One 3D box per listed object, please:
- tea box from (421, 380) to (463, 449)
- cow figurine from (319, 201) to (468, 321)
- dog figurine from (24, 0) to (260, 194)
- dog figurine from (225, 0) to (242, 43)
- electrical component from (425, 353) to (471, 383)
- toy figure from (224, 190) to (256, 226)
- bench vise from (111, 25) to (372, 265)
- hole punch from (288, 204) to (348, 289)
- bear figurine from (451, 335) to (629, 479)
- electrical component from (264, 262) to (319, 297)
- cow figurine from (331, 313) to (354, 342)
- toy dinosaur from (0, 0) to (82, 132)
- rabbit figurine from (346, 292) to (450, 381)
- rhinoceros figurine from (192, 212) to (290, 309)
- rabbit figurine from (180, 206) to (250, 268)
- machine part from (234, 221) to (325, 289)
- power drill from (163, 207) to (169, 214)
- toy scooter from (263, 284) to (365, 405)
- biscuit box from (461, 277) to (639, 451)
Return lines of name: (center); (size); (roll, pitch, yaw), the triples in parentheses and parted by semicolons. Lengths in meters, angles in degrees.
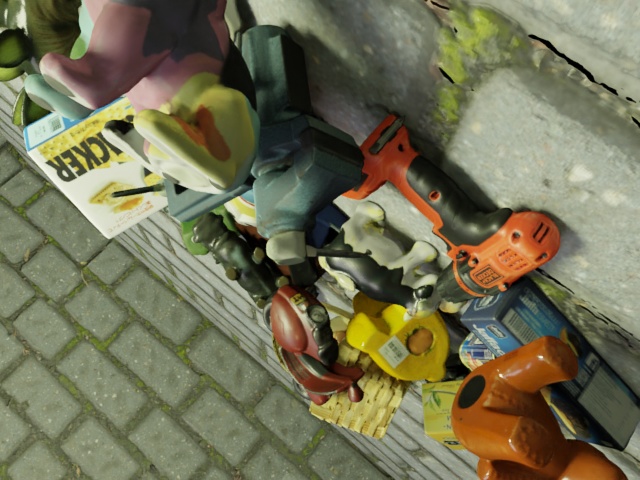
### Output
tea box: (0.209, 0.245, 0.744); (0.098, 0.068, 0.169); (-13, 150, 23)
cow figurine: (0.085, 0.042, 0.618); (0.167, 0.098, 0.068); (39, 154, 10)
dog figurine: (-0.091, -0.164, 0.374); (0.191, 0.219, 0.109); (32, 169, -28)
dog figurine: (-0.172, -0.246, 0.531); (0.191, 0.121, 0.172); (42, 163, 46)
electrical component: (0.195, 0.191, 0.772); (0.045, 0.078, 0.102); (64, 157, 9)
toy figure: (-0.074, -0.077, 0.698); (0.082, 0.089, 0.180); (51, 153, 10)
bench vise: (-0.075, -0.067, 0.500); (0.241, 0.129, 0.223); (-21, 80, 37)
hole punch: (-0.002, -0.002, 0.733); (0.142, 0.092, 0.115); (134, 118, -73)
bear figurine: (0.219, 0.195, 0.487); (0.196, 0.120, 0.132); (40, 149, -3)
electrical component: (-0.075, 0.083, 1.063); (0.114, 0.058, 0.134); (49, 159, -14)
cow figurine: (0.079, 0.224, 1.028); (0.194, 0.085, 0.127); (47, 156, -16)
toy dinosaur: (-0.307, -0.209, 0.683); (0.105, 0.198, 0.470); (33, 157, 33)
rabbit figurine: (0.110, 0.116, 0.747); (0.162, 0.122, 0.173); (40, 177, -23)
rhinoceros figurine: (-0.133, 0.032, 0.897); (0.190, 0.073, 0.112); (49, 173, -24)
rabbit figurine: (-0.191, 0.001, 1.013); (0.159, 0.121, 0.170); (28, 154, 50)
machine part: (-0.065, 0.006, 0.885); (0.179, 0.056, 0.179); (37, 161, 15)
power drill: (-0.334, -0.149, 1.033); (0.232, 0.086, 0.207); (23, 157, 46)
toy scooter: (-0.002, 0.146, 0.696); (0.135, 0.075, 0.183); (11, 123, 53)
biscuit box: (0.240, 0.126, 0.556); (0.202, 0.059, 0.063); (45, 160, -8)
